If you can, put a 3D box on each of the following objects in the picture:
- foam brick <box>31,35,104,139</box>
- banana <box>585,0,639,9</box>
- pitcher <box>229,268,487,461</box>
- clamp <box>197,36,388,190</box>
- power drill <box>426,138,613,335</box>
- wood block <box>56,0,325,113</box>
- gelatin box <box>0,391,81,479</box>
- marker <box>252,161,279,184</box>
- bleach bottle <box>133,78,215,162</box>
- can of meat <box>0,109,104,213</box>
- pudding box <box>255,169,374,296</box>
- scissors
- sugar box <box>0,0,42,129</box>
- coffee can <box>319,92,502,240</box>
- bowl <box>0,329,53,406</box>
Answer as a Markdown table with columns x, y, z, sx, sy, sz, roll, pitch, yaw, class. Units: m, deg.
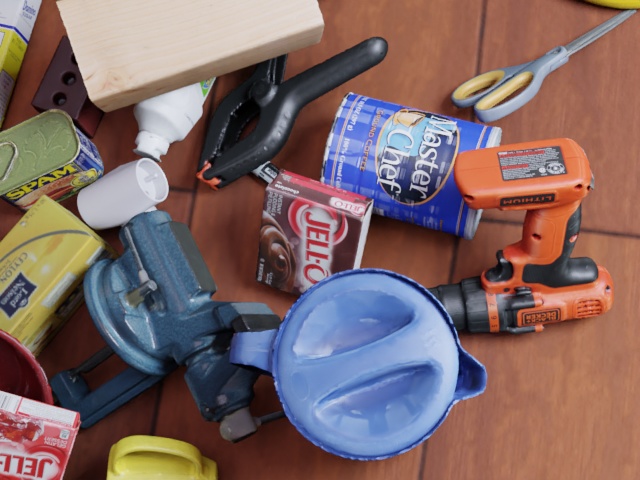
| x | y | z | sx | sy | sz | roll | pitch | yaw | class |
| --- | --- | --- | --- | --- | --- | --- | --- | --- | --- |
| -0.237 | -0.149 | 1.043 | 0.053 | 0.051 | 0.078 | 20 | 81 | 12 | foam brick |
| 0.251 | -0.260 | 1.013 | 0.198 | 0.037 | 0.069 | 19 | 63 | 10 | banana |
| 0.036 | 0.108 | 0.849 | 0.145 | 0.243 | 0.149 | -39 | 75 | -2 | pitcher |
| -0.048 | -0.142 | 1.010 | 0.210 | 0.036 | 0.165 | -48 | 47 | 6 | clamp |
| 0.154 | 0.006 | 0.892 | 0.184 | 0.187 | 0.057 | -9 | 46 | 4 | power drill |
| -0.109 | -0.188 | 0.928 | 0.206 | 0.090 | 0.091 | -19 | 91 | -3 | wood block |
| -0.246 | 0.165 | 0.863 | 0.089 | 0.030 | 0.073 | 18 | 110 | -9 | gelatin box |
| -0.019 | -0.039 | 1.005 | 0.121 | 0.020 | 0.020 | 39 | 85 | 14 | marker |
| -0.121 | -0.196 | 1.012 | 0.068 | 0.102 | 0.251 | 18 | 80 | 17 | bleach bottle |
| -0.264 | -0.071 | 1.012 | 0.102 | 0.084 | 0.057 | -25 | 75 | 1 | can of meat |
| -0.006 | 0.001 | 0.950 | 0.090 | 0.113 | 0.039 | 19 | 42 | 12 | pudding box |
| 0.202 | -0.167 | 1.000 | 0.201 | 0.016 | 0.096 | -40 | 30 | -28 | scissors |
| -0.348 | -0.190 | 1.072 | 0.093 | 0.048 | 0.176 | 13 | 76 | 10 | sugar box |
| 0.081 | -0.067 | 0.955 | 0.140 | 0.103 | 0.103 | 15 | 80 | 11 | coffee can |
| -0.300 | 0.124 | 0.891 | 0.162 | 0.055 | 0.162 | -1 | 111 | -3 | bowl |
